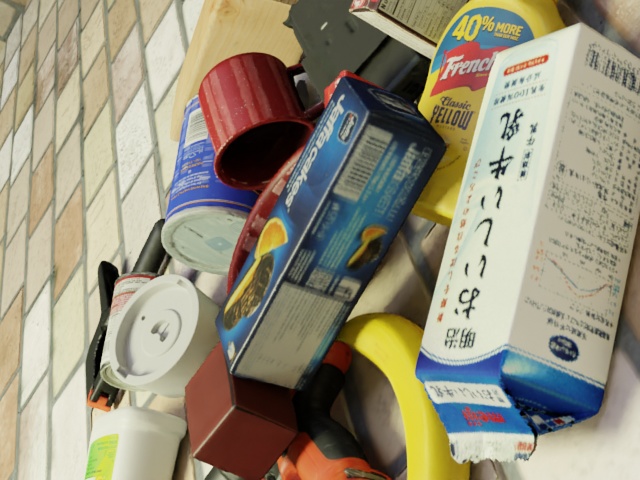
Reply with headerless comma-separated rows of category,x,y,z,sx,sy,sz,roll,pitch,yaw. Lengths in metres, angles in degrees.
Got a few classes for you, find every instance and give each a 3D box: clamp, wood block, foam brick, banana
clamp,-0.227,0.089,1.188,0.165,0.036,0.210,-22,51,54
wood block,-0.072,-0.180,0.999,0.206,0.090,0.090,120,158,-50
foam brick,-0.054,0.114,0.719,0.051,0.053,0.078,-52,26,18
banana,0.056,0.102,0.661,0.070,0.037,0.198,-49,35,15

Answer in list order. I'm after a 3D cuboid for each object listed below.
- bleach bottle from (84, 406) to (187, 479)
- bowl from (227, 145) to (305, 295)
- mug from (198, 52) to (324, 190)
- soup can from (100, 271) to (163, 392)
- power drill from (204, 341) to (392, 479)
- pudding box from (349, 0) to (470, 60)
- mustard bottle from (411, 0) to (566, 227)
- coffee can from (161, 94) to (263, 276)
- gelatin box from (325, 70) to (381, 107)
bleach bottle,-0.182,0.278,0.933,0.103,0.068,0.251,-26,50,51
bowl,-0.005,0.001,0.828,0.162,0.055,0.162,-43,31,34
mug,-0.043,-0.107,0.884,0.117,0.093,0.081,-29,59,14
soup can,-0.179,0.092,1.065,0.069,0.068,0.102,-36,40,45
power drill,-0.021,0.170,0.728,0.184,0.057,0.188,-60,28,13
pudding box,0.086,-0.176,0.746,0.039,0.113,0.090,22,89,60
mustard bottle,0.112,-0.102,0.697,0.096,0.058,0.191,19,85,47
coffee can,-0.083,-0.053,0.966,0.103,0.102,0.140,-36,40,45
gelatin box,0.046,-0.072,0.763,0.030,0.089,0.073,-40,37,42
